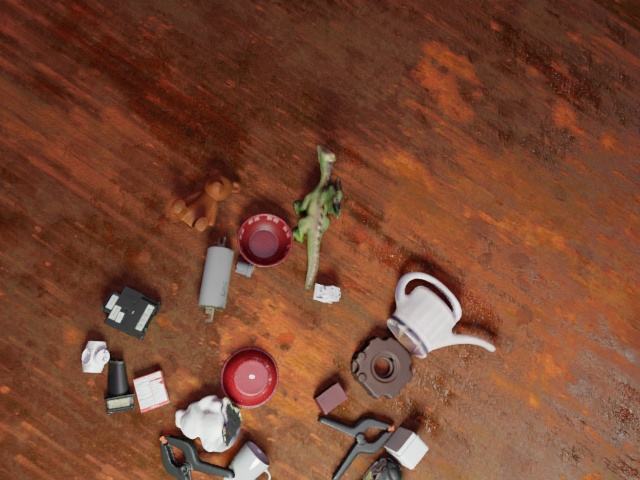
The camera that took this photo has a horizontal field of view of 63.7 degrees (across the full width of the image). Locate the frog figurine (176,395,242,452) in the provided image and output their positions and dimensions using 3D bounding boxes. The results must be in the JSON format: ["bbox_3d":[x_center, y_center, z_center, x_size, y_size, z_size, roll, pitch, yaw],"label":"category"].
[{"bbox_3d":[-0.290,0.477,1.335,0.158,0.122,0.138,-14,82,22],"label":"frog figurine"}]

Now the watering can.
[{"bbox_3d":[0.341,0.256,1.511,0.227,0.102,0.349,-42,85,-19],"label":"watering can"}]

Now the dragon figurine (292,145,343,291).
[{"bbox_3d":[0.004,-0.074,1.477,0.122,0.239,0.417,5,71,-15],"label":"dragon figurine"}]
